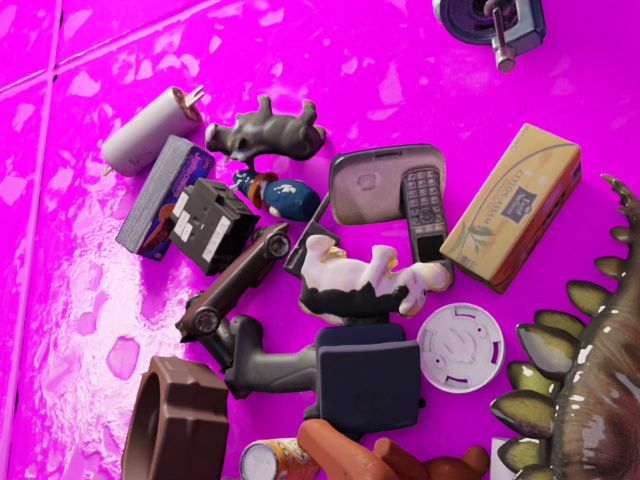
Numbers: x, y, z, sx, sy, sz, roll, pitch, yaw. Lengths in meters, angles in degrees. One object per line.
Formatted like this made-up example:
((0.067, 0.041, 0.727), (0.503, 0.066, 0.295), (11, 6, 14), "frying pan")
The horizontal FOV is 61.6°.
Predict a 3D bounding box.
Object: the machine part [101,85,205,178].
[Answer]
((-0.291, -0.184, 0.928), (0.243, 0.079, 0.079), (-33, 62, 14), "machine part")

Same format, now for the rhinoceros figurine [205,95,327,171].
((-0.081, -0.151, 0.794), (0.191, 0.073, 0.112), (8, 61, 25), "rhinoceros figurine")

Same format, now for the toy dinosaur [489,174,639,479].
((0.276, 0.141, 0.501), (0.199, 0.105, 0.471), (17, 66, 26), "toy dinosaur")

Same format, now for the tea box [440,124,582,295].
((0.217, -0.030, 0.604), (0.068, 0.098, 0.169), (36, 91, 31), "tea box")

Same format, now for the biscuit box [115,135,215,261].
((-0.254, -0.069, 0.884), (0.063, 0.059, 0.202), (28, 89, 33), "biscuit box")

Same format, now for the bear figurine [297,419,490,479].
((0.079, 0.255, 0.554), (0.132, 0.195, 0.120), (4, 83, 48), "bear figurine")

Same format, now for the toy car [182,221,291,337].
((-0.111, 0.053, 0.745), (0.202, 0.053, 0.089), (-46, 16, -10), "toy car")

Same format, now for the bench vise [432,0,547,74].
((0.238, -0.300, 0.648), (0.224, 0.128, 0.240), (-15, 51, 31), "bench vise")

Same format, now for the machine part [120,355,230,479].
((-0.188, 0.260, 0.682), (0.201, 0.087, 0.201), (4, 79, 64), "machine part")

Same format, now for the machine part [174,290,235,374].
((-0.156, 0.139, 0.784), (0.139, 0.039, 0.084), (37, 85, 33), "machine part")

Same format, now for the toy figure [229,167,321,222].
((-0.070, -0.067, 0.788), (0.155, 0.064, 0.057), (22, 125, 36), "toy figure")

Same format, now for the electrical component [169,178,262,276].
((-0.166, -0.026, 0.815), (0.134, 0.058, 0.115), (41, 107, 30), "electrical component")

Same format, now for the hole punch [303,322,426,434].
((0.051, 0.153, 0.582), (0.142, 0.092, 0.115), (-4, 89, -5), "hole punch")

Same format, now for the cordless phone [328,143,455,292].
((0.089, -0.021, 0.665), (0.147, 0.089, 0.184), (-8, 84, -7), "cordless phone")

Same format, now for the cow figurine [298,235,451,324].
((0.059, 0.055, 0.610), (0.168, 0.068, 0.098), (10, 75, 21), "cow figurine")

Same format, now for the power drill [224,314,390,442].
((-0.014, 0.139, 0.691), (0.208, 0.086, 0.232), (2, 78, 20), "power drill")

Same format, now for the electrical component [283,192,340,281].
((-0.001, -0.002, 0.718), (0.048, 0.075, 0.119), (33, 88, -3), "electrical component")
